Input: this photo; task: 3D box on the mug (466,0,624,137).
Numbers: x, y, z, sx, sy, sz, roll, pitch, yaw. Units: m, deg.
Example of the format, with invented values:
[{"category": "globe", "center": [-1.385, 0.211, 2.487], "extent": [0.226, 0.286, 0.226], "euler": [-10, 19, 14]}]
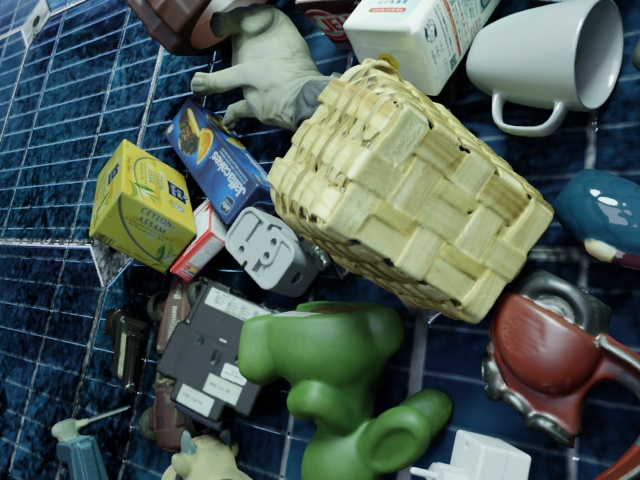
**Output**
[{"category": "mug", "center": [0.176, -0.138, 0.446], "extent": [0.107, 0.080, 0.109], "euler": [21, 95, 49]}]

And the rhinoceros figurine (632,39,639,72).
[{"category": "rhinoceros figurine", "center": [0.294, -0.098, 0.325], "extent": [0.191, 0.112, 0.073], "euler": [31, 123, 26]}]

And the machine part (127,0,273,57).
[{"category": "machine part", "center": [-0.115, -0.316, 0.632], "extent": [0.201, 0.201, 0.087], "euler": [-38, 100, 20]}]

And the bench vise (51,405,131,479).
[{"category": "bench vise", "center": [-0.225, 0.302, 0.549], "extent": [0.224, 0.129, 0.240], "euler": [-24, 80, 49]}]

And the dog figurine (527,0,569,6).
[{"category": "dog figurine", "center": [0.238, -0.321, 0.447], "extent": [0.109, 0.191, 0.219], "euler": [15, 50, 41]}]

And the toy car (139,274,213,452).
[{"category": "toy car", "center": [-0.165, 0.135, 0.617], "extent": [0.089, 0.053, 0.202], "euler": [-17, 67, 34]}]

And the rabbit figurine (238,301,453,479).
[{"category": "rabbit figurine", "center": [0.028, 0.140, 0.456], "extent": [0.159, 0.121, 0.170], "euler": [-5, 91, 28]}]

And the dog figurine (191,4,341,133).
[{"category": "dog figurine", "center": [-0.022, -0.190, 0.602], "extent": [0.191, 0.121, 0.172], "euler": [13, 86, 24]}]

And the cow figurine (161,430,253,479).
[{"category": "cow figurine", "center": [-0.081, 0.254, 0.496], "extent": [0.195, 0.085, 0.127], "euler": [7, 85, 40]}]

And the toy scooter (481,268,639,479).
[{"category": "toy scooter", "center": [0.179, 0.113, 0.360], "extent": [0.184, 0.075, 0.135], "euler": [36, 98, 33]}]

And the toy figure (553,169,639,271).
[{"category": "toy figure", "center": [0.237, 0.005, 0.364], "extent": [0.155, 0.057, 0.064], "euler": [42, 107, 32]}]

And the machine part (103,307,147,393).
[{"category": "machine part", "center": [-0.232, 0.121, 0.641], "extent": [0.139, 0.039, 0.084], "euler": [20, 109, 61]}]

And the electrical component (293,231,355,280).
[{"category": "electrical component", "center": [-0.001, -0.002, 0.533], "extent": [0.021, 0.063, 0.094], "euler": [-42, 54, 18]}]

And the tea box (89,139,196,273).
[{"category": "tea box", "center": [-0.214, -0.045, 0.649], "extent": [0.068, 0.098, 0.170], "euler": [-50, 33, 12]}]

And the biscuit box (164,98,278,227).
[{"category": "biscuit box", "center": [-0.118, -0.090, 0.649], "extent": [0.063, 0.059, 0.203], "euler": [-49, 53, 13]}]

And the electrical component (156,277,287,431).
[{"category": "electrical component", "center": [-0.094, 0.118, 0.542], "extent": [0.115, 0.058, 0.134], "euler": [22, 81, 20]}]
